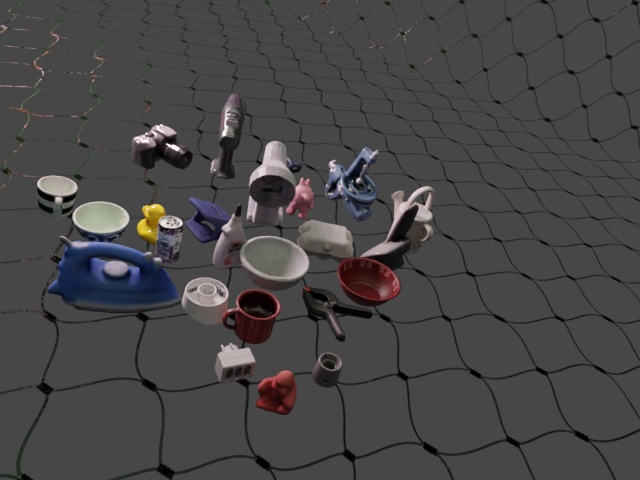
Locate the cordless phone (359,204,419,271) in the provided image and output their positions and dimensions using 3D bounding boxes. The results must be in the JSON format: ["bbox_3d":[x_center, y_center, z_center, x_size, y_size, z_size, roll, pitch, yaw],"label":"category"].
[{"bbox_3d":[0.188,-0.009,1.497,0.094,0.185,0.148,33,37,23],"label":"cordless phone"}]

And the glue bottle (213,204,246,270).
[{"bbox_3d":[-0.203,-0.011,1.341,0.078,0.173,0.037,-21,49,-42],"label":"glue bottle"}]

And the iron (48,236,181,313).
[{"bbox_3d":[-0.409,0.063,1.173,0.259,0.141,0.118,7,35,-14],"label":"iron"}]

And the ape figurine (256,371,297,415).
[{"bbox_3d":[-0.072,0.277,1.059,0.076,0.092,0.077,-12,43,-36],"label":"ape figurine"}]

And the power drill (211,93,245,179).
[{"bbox_3d":[-0.269,-0.298,1.690,0.076,0.208,0.229,8,35,-12],"label":"power drill"}]

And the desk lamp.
[{"bbox_3d":[-0.133,-0.141,1.520,0.118,0.213,0.203,9,35,-11],"label":"desk lamp"}]

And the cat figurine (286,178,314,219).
[{"bbox_3d":[-0.048,-0.127,1.623,0.067,0.118,0.128,19,34,3],"label":"cat figurine"}]

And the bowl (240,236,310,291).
[{"bbox_3d":[-0.112,0.067,1.357,0.167,0.075,0.167,12,34,-8],"label":"bowl"}]

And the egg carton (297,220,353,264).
[{"bbox_3d":[0.014,0.005,1.505,0.150,0.069,0.107,11,34,-8],"label":"egg carton"}]

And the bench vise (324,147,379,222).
[{"bbox_3d":[0.091,-0.189,1.682,0.207,0.220,0.122,33,37,23],"label":"bench vise"}]

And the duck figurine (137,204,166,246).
[{"bbox_3d":[-0.392,-0.042,1.381,0.104,0.086,0.078,32,37,22],"label":"duck figurine"}]

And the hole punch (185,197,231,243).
[{"bbox_3d":[-0.277,-0.059,1.451,0.101,0.091,0.108,-16,46,-39],"label":"hole punch"}]

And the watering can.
[{"bbox_3d":[0.258,-0.071,1.608,0.172,0.194,0.101,33,37,23],"label":"watering can"}]

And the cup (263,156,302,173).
[{"bbox_3d":[-0.119,-0.197,1.714,0.118,0.095,0.091,4,36,-18],"label":"cup"}]

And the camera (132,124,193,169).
[{"bbox_3d":[-0.448,-0.264,1.661,0.136,0.101,0.143,31,36,20],"label":"camera"}]
